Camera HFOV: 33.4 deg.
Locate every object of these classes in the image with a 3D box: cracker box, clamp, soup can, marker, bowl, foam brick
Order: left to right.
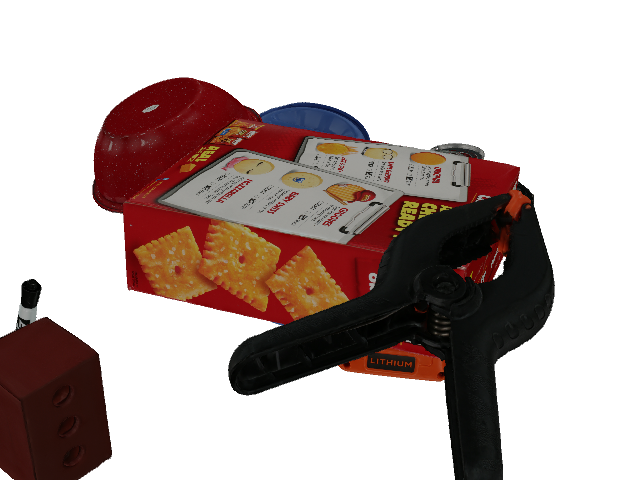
[{"bbox_3d":[-0.294,0.087,1.062,0.020,0.121,0.020,13,34,-9],"label":"marker"},{"bbox_3d":[-0.155,0.093,0.595,0.051,0.078,0.052,27,42,36],"label":"foam brick"},{"bbox_3d":[-0.133,-0.092,0.913,0.162,0.055,0.162,-17,33,11],"label":"bowl"},{"bbox_3d":[0.006,-0.008,0.690,0.214,0.072,0.164,12,28,17],"label":"cracker box"},{"bbox_3d":[0.058,0.039,0.460,0.120,0.039,0.171,36,54,23],"label":"clamp"},{"bbox_3d":[0.162,-0.057,1.282,0.068,0.102,0.068,-2,27,1],"label":"soup can"}]

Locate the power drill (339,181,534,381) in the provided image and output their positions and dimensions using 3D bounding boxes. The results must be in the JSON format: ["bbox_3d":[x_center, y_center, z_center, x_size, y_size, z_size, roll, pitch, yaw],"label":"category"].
[{"bbox_3d":[0.085,0.026,0.931,0.184,0.188,0.057,6,16,6],"label":"power drill"}]

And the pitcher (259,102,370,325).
[{"bbox_3d":[-0.016,-0.016,1.187,0.145,0.243,0.149,3,41,-4],"label":"pitcher"}]
